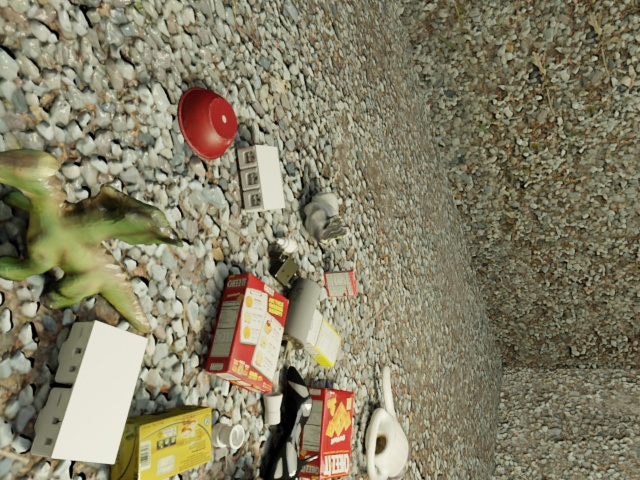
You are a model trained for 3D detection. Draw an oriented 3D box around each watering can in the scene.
[{"bbox_3d":[0.215,0.597,1.627,0.220,0.103,0.356,57,38,-38],"label":"watering can"}]

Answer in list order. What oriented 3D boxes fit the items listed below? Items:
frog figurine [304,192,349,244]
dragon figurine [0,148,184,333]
[{"bbox_3d":[0.004,-0.074,1.462,0.136,0.121,0.163,26,25,-47],"label":"frog figurine"},{"bbox_3d":[-0.305,0.016,0.730,0.403,0.241,0.125,49,39,-42],"label":"dragon figurine"}]
